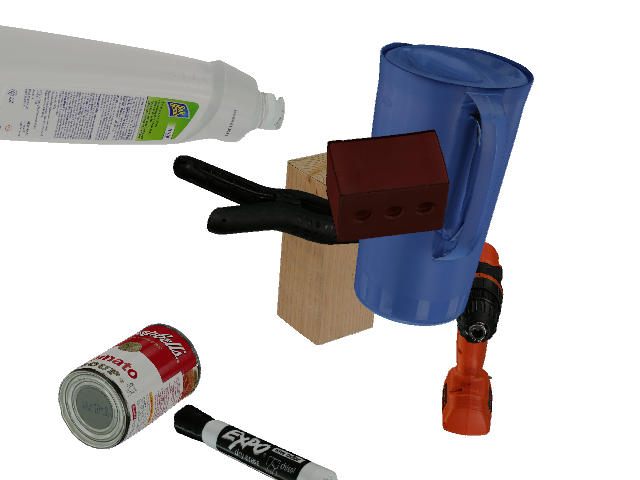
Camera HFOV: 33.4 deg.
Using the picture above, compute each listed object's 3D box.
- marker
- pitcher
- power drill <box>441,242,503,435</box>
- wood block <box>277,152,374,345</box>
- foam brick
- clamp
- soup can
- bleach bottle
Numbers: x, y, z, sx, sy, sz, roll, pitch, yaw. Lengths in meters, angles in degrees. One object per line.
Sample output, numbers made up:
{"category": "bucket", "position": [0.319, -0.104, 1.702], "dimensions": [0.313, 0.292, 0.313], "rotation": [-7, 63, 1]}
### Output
{"category": "marker", "position": [-0.042, 0.123, 0.627], "dimensions": [0.121, 0.020, 0.020], "rotation": [16, 10, 38]}
{"category": "pitcher", "position": [0.103, -0.045, 0.951], "dimensions": [0.145, 0.243, 0.149], "rotation": [20, 27, 24]}
{"category": "power drill", "position": [0.166, 0.114, 1.157], "dimensions": [0.057, 0.188, 0.184], "rotation": [6, 25, 8]}
{"category": "wood block", "position": [0.012, 0.007, 1.275], "dimensions": [0.090, 0.206, 0.090], "rotation": [-15, 32, -34]}
{"category": "foam brick", "position": [0.045, -0.038, 0.739], "dimensions": [0.078, 0.051, 0.053], "rotation": [-8, -39, -7]}
{"category": "clamp", "position": [-0.041, -0.028, 1.082], "dimensions": [0.209, 0.036, 0.164], "rotation": [14, 20, -19]}
{"category": "soup can", "position": [-0.151, 0.115, 0.850], "dimensions": [0.069, 0.068, 0.102], "rotation": [0, 16, 28]}
{"category": "bleach bottle", "position": [-0.155, -0.115, 0.879], "dimensions": [0.250, 0.068, 0.103], "rotation": [5, -31, -19]}
